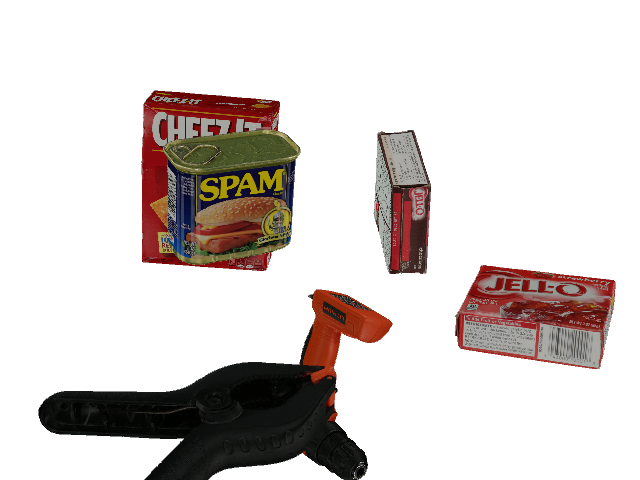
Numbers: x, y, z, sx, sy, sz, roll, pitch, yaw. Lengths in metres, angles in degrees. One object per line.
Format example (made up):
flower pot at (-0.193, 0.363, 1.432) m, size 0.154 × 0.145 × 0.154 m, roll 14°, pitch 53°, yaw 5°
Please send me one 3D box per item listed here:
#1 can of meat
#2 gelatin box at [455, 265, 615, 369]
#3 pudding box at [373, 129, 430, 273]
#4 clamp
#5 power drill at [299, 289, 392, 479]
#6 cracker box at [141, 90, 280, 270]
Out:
can of meat at (-0.070, -0.034, 0.831) m, size 0.102 × 0.084 × 0.057 m, roll -9°, pitch 31°, yaw -23°
gelatin box at (0.136, 0.045, 0.671) m, size 0.089 × 0.030 × 0.073 m, roll 7°, pitch 24°, yaw 19°
pudding box at (0.073, -0.036, 0.960) m, size 0.039 × 0.090 × 0.113 m, roll -2°, pitch 31°, yaw -5°
clamp at (-0.060, 0.110, 0.593) m, size 0.171 × 0.039 × 0.120 m, roll -10°, pitch 36°, yaw -21°
power drill at (0.015, 0.165, 1.246) m, size 0.057 × 0.188 × 0.185 m, roll 15°, pitch 10°, yaw -43°
cracker box at (-0.141, -0.073, 1.351) m, size 0.164 × 0.214 × 0.072 m, roll 5°, pitch 22°, yaw 2°
